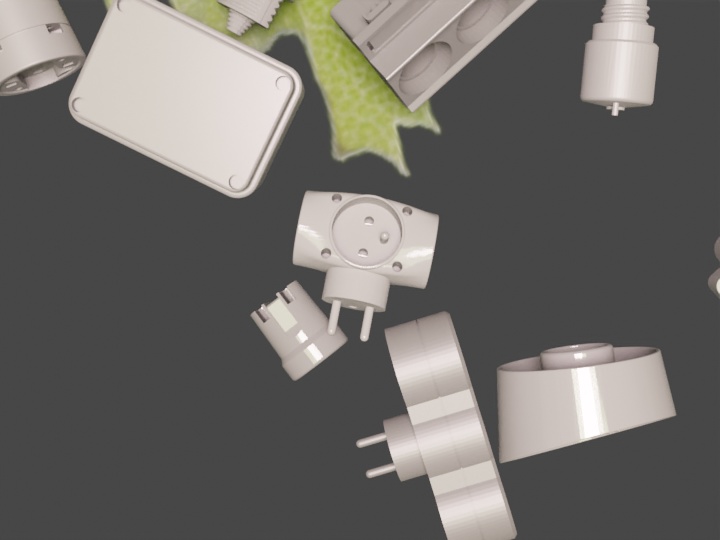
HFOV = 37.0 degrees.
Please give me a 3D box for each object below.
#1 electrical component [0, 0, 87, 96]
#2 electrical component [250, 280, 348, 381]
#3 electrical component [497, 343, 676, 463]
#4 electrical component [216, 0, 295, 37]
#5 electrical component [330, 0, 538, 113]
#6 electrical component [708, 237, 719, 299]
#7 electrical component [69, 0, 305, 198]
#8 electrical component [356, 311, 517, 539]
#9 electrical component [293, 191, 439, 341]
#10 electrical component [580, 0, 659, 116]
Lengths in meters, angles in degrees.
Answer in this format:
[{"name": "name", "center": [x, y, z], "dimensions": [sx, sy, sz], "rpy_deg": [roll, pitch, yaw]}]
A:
[{"name": "electrical component", "center": [-0.188, -0.130, 0.601], "dimensions": [0.055, 0.055, 0.047], "rpy_deg": [-23, 92, 4]}, {"name": "electrical component", "center": [-0.036, 0.034, 0.623], "dimensions": [0.040, 0.040, 0.046], "rpy_deg": [-38, 89, 5]}, {"name": "electrical component", "center": [0.123, 0.075, 0.596], "dimensions": [0.099, 0.099, 0.064], "rpy_deg": [-8, 90, 2]}, {"name": "electrical component", "center": [-0.052, -0.168, 0.598], "dimensions": [0.043, 0.043, 0.081], "rpy_deg": [29, 96, -2]}, {"name": "electrical component", "center": [0.049, -0.154, 0.584], "dimensions": [0.121, 0.079, 0.063], "rpy_deg": [-42, 64, 5]}, {"name": "electrical component", "center": [0.239, -0.007, 0.602], "dimensions": [0.078, 0.057, 0.058], "rpy_deg": [-43, 94, 5]}, {"name": "electrical component", "center": [-0.095, -0.097, 0.600], "dimensions": [0.113, 0.057, 0.078], "rpy_deg": [26, 96, -2]}, {"name": "electrical component", "center": [0.036, 0.099, 0.621], "dimensions": [0.074, 0.052, 0.138], "rpy_deg": [-17, 96, 3]}, {"name": "electrical component", "center": [0.000, 0.000, 0.610], "dimensions": [0.077, 0.044, 0.079], "rpy_deg": [11, 80, 0]}, {"name": "electrical component", "center": [0.146, -0.125, 0.600], "dimensions": [0.040, 0.040, 0.078], "rpy_deg": [5, 96, 1]}]
